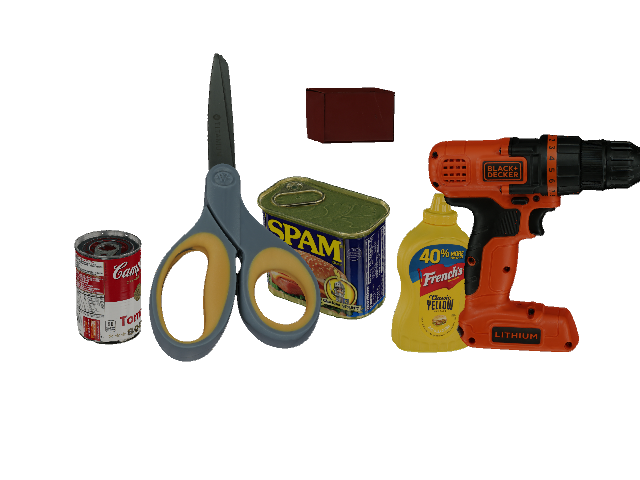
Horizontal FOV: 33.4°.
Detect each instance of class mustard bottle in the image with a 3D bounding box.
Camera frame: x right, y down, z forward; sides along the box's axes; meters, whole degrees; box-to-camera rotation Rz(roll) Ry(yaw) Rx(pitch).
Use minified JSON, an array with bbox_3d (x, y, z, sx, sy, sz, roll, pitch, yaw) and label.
[{"bbox_3d":[0.140,0.038,1.292,0.096,0.192,0.058,0,14,-12],"label":"mustard bottle"}]

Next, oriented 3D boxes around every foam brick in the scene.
[{"bbox_3d":[0.030,-0.126,1.070,0.078,0.051,0.053,-3,14,-20],"label":"foam brick"}]

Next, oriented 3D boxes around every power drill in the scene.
[{"bbox_3d":[0.188,0.001,0.931,0.185,0.188,0.057,1,13,16],"label":"power drill"}]

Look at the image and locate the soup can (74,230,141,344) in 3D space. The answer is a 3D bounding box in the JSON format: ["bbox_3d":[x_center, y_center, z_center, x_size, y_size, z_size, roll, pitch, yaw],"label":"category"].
[{"bbox_3d":[-0.221,0.049,1.115,0.068,0.102,0.068,3,23,-1],"label":"soup can"}]

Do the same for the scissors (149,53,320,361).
[{"bbox_3d":[-0.036,-0.020,0.581,0.096,0.201,0.016,14,-35,-1],"label":"scissors"}]

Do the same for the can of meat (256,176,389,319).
[{"bbox_3d":[0.003,0.007,0.834,0.102,0.084,0.057,18,38,29],"label":"can of meat"}]
